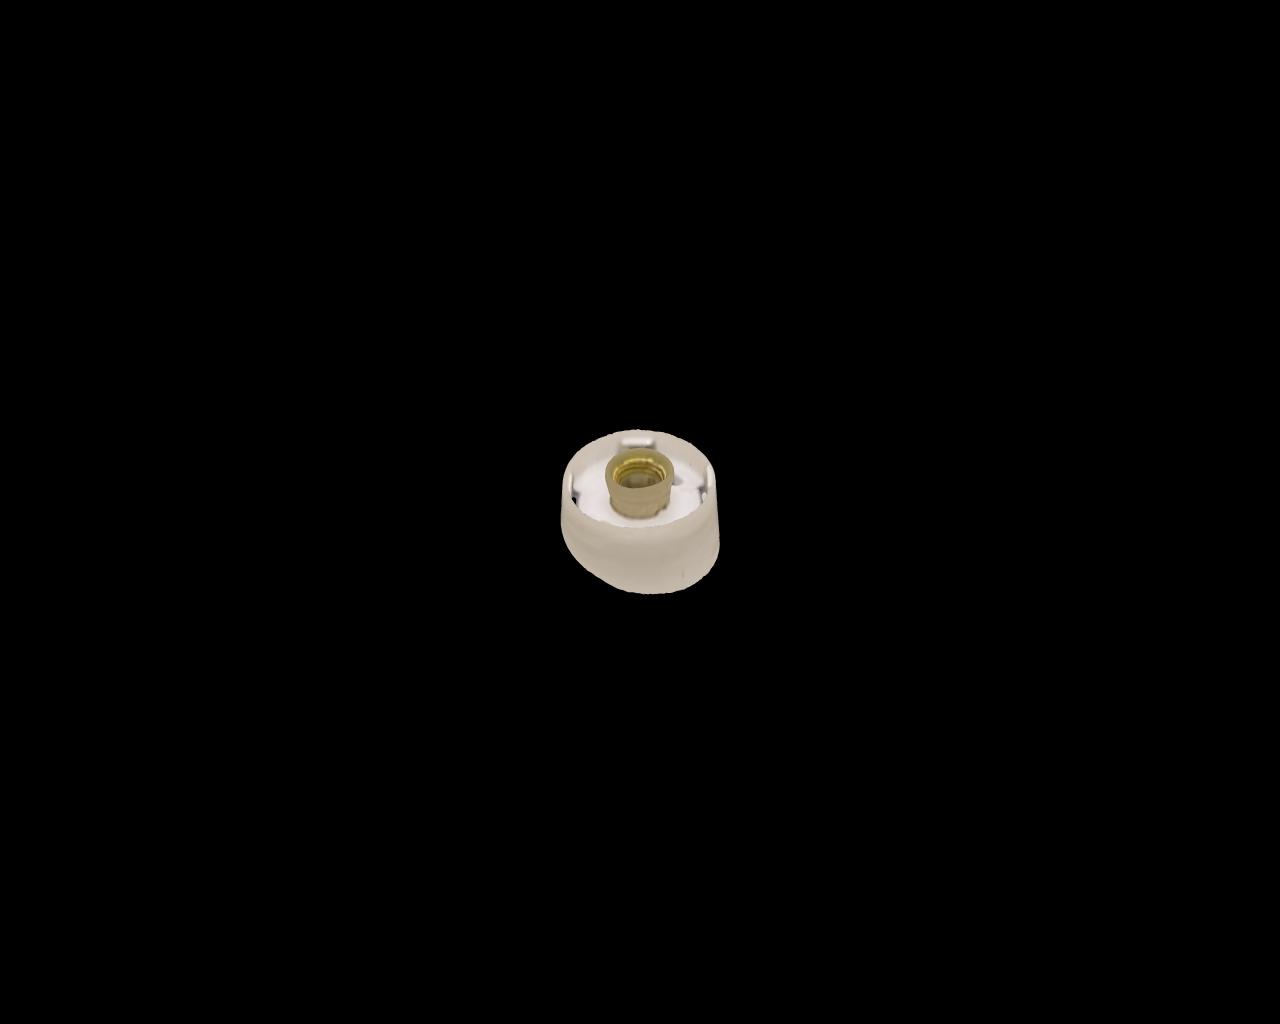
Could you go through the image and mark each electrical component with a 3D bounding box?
[{"bbox_3d":[0.001,-0.003,0.650,0.099,0.064,0.099,0,43,0],"label":"electrical component"}]
